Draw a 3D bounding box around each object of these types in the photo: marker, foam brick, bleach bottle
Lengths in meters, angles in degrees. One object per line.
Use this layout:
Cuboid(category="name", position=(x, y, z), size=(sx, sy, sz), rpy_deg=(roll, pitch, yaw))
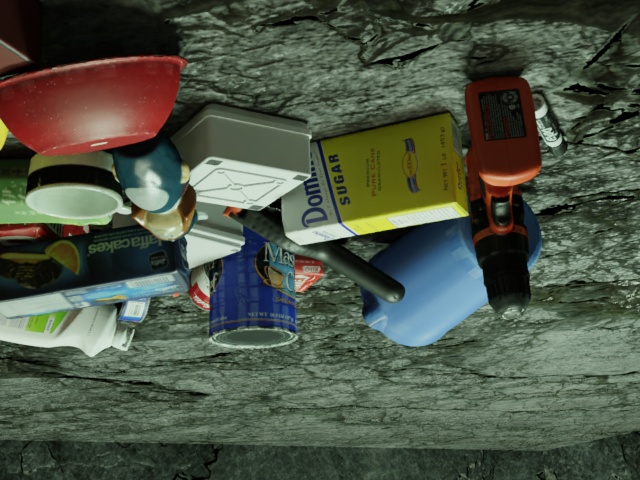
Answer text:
Cuboid(category="marker", position=(0.214, -0.106, 1.001), size=(0.020, 0.020, 0.121), rpy_deg=(-10, 160, 21))
Cuboid(category="foam brick", position=(-0.239, -0.154, 0.747), size=(0.051, 0.053, 0.078), rpy_deg=(-10, 159, 23))
Cuboid(category="bleach bottle", position=(-0.350, 0.087, 1.283), size=(0.250, 0.102, 0.068), rpy_deg=(19, 176, -3))

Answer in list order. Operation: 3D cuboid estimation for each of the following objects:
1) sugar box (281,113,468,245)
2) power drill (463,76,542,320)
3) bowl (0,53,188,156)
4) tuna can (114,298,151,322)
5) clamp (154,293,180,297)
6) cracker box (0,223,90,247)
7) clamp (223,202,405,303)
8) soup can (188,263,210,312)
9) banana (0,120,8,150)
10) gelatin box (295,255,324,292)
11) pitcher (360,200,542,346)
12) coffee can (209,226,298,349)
Cuboid(category="sugar box", position=(0.049, -0.056, 1.016), size=(0.176, 0.093, 0.048), rpy_deg=(-10, 159, 21))
Cuboid(category="power drill", position=(0.162, -0.042, 0.958), size=(0.057, 0.184, 0.187), rpy_deg=(-7, 152, 2))
Cuboid(category="bowl", position=(-0.178, -0.101, 0.831), size=(0.162, 0.055, 0.162), rpy_deg=(-10, -178, 0))
Cuboid(category="tuna can", position=(-0.239, 0.060, 1.351), size=(0.033, 0.086, 0.086), rpy_deg=(7, 160, -23))
Cuboid(category="clamp", position=(-0.245, 0.043, 1.246), size=(0.172, 0.039, 0.120), rpy_deg=(8, -157, 34))
Cuboid(category="cracker box", position=(-0.377, -0.004, 1.159), size=(0.214, 0.072, 0.164), rpy_deg=(-5, 162, 6))
Cuboid(category="clamp", position=(-0.008, 0.001, 1.168), size=(0.209, 0.036, 0.165), rpy_deg=(21, -165, -37))
Cuboid(category="soup can", position=(-0.125, 0.045, 1.349), size=(0.068, 0.068, 0.102), rpy_deg=(4, 160, -18))
Cuboid(category="banana", position=(-0.289, -0.122, 0.834), size=(0.069, 0.037, 0.197), rpy_deg=(-39, 161, 5))
Cuboid(category="gelatin box", position=(-0.043, 0.044, 1.414), size=(0.073, 0.030, 0.089), rpy_deg=(4, 162, -19))
Cuboid(category="pitcher", position=(0.160, 0.025, 1.252), size=(0.145, 0.149, 0.243), rpy_deg=(20, 153, -15))
Cuboid(category="coffee can", position=(-0.079, 0.047, 1.241), size=(0.103, 0.140, 0.103), rpy_deg=(-2, 162, -1))
